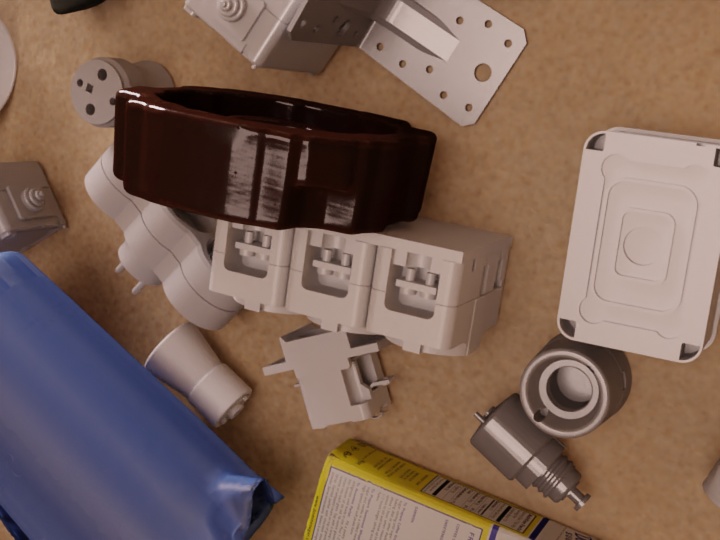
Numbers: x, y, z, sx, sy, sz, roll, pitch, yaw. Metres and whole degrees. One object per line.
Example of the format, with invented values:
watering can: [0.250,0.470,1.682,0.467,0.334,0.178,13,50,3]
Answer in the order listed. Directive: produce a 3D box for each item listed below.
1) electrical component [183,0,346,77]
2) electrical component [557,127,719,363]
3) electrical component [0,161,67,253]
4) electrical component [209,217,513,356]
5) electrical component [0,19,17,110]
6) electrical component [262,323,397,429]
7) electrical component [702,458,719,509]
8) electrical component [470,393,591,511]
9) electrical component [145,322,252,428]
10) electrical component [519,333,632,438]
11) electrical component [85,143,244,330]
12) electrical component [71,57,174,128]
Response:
electrical component: [-0.049,-0.156,0.620,0.062,0.096,0.061,42,111,14]
electrical component: [0.154,-0.015,0.566,0.078,0.057,0.113,11,101,23]
electrical component: [-0.258,-0.041,0.752,0.096,0.062,0.061,-27,85,25]
electrical component: [0.000,0.000,0.622,0.150,0.089,0.061,13,102,23]
electrical component: [-0.297,-0.144,0.739,0.064,0.099,0.099,19,105,28]
electrical component: [-0.013,0.063,0.663,0.081,0.042,0.063,-14,93,27]
electrical component: [0.232,0.103,0.554,0.079,0.043,0.077,34,110,17]
electrical component: [0.099,0.106,0.618,0.078,0.040,0.040,43,112,14]
electrical component: [-0.104,0.071,0.708,0.065,0.044,0.044,43,112,9]
electrical component: [0.119,0.064,0.599,0.055,0.047,0.055,4,99,25]
electrical component: [-0.132,-0.015,0.702,0.074,0.052,0.138,-44,78,23]
electrical component: [-0.153,-0.114,0.697,0.045,0.055,0.045,4,99,24]
